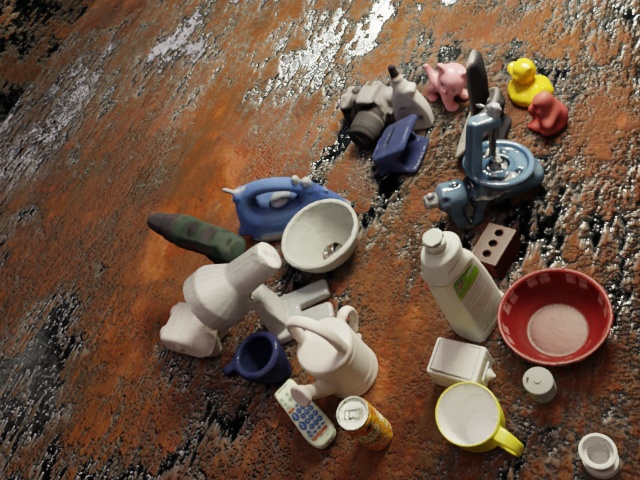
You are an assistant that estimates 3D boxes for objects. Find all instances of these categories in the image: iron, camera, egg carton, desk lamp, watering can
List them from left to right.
[{"bbox_3d":[-0.257,0.184,1.174,0.149,0.070,0.107,3,59,33],"label":"egg carton"},{"bbox_3d":[-0.111,0.098,1.050,0.203,0.214,0.117,-26,47,13],"label":"desk lamp"},{"bbox_3d":[-0.076,-0.089,1.222,0.257,0.142,0.118,-12,52,24],"label":"iron"},{"bbox_3d":[0.012,0.184,0.923,0.100,0.195,0.173,-11,52,24],"label":"watering can"},{"bbox_3d":[0.101,-0.285,1.292,0.142,0.101,0.137,9,62,36],"label":"camera"}]

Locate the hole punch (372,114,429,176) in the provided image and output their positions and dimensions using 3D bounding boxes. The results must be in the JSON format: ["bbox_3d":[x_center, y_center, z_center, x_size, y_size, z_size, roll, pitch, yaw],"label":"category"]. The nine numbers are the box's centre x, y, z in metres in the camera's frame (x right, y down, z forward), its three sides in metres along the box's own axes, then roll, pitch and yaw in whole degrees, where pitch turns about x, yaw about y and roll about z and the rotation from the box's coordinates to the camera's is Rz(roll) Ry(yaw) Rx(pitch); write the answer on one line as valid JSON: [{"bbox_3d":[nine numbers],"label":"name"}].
[{"bbox_3d":[0.160,-0.200,1.198,0.100,0.091,0.109,6,60,35],"label":"hole punch"}]

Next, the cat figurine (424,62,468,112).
[{"bbox_3d":[0.269,-0.342,1.221,0.067,0.118,0.127,-43,46,-4],"label":"cat figurine"}]

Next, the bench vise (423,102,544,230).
[{"bbox_3d":[0.273,-0.118,0.976,0.207,0.220,0.121,-41,46,-2],"label":"bench vise"}]

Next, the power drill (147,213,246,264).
[{"bbox_3d":[-0.225,0.025,1.179,0.228,0.209,0.076,10,62,36],"label":"power drill"}]

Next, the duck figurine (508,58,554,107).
[{"bbox_3d":[0.413,-0.319,1.138,0.077,0.086,0.104,-38,46,0],"label":"duck figurine"}]

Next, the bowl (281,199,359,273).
[{"bbox_3d":[0.011,0.004,1.145,0.167,0.075,0.167,-16,50,20],"label":"bowl"}]

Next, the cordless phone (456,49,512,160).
[{"bbox_3d":[0.293,-0.253,1.090,0.093,0.186,0.148,2,58,32],"label":"cordless phone"}]

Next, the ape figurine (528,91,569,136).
[{"bbox_3d":[0.420,-0.241,1.069,0.076,0.092,0.078,-10,52,25],"label":"ape figurine"}]

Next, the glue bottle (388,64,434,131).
[{"bbox_3d":[0.180,-0.302,1.206,0.078,0.174,0.037,-3,55,30],"label":"glue bottle"}]

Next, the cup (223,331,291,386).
[{"bbox_3d":[-0.105,0.229,1.029,0.117,0.095,0.091,-28,47,10],"label":"cup"}]
